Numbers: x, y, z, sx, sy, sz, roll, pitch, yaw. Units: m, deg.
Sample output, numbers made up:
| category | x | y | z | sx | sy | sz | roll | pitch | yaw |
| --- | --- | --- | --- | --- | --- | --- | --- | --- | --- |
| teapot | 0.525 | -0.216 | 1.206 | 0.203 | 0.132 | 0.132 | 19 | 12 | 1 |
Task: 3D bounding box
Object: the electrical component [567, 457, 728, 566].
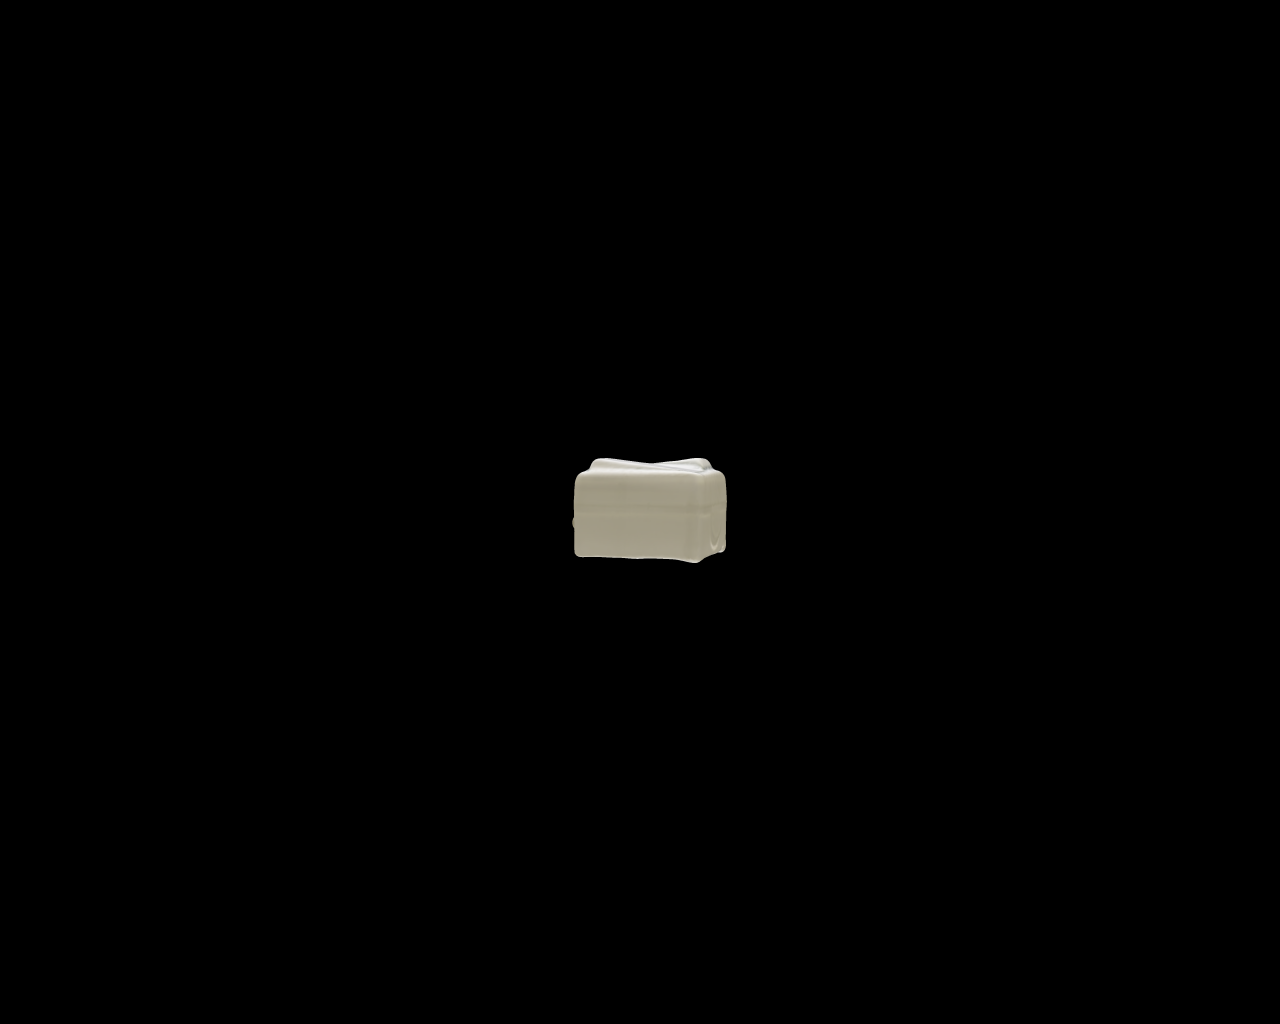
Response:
| category | x | y | z | sx | sy | sz | roll | pitch | yaw |
| --- | --- | --- | --- | --- | --- | --- | --- | --- | --- |
| electrical component | 0.001 | -0.003 | 0.650 | 0.096 | 0.061 | 0.062 | 1 | 4 | 20 |
